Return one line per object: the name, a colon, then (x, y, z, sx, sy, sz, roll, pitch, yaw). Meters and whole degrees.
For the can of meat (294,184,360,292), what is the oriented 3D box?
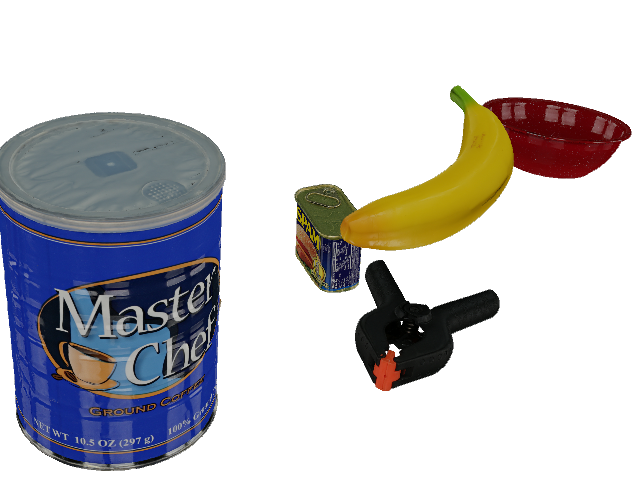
can of meat: (0.008, -0.001, 1.211, 0.057, 0.084, 0.102, -12, 38, -19)

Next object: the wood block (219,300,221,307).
wood block: (-0.191, 0.040, 1.063, 0.090, 0.091, 0.206, -6, 35, -35)

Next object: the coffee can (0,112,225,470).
coffee can: (-0.099, 0.023, 0.512, 0.103, 0.140, 0.103, 4, 32, -2)

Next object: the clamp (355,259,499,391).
clamp: (0.068, 0.066, 0.886, 0.120, 0.039, 0.171, 14, 25, 24)

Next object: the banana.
banana: (0.082, -0.039, 0.694, 0.070, 0.037, 0.197, 21, 39, 17)

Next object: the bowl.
bowl: (0.251, -0.108, 1.162, 0.162, 0.055, 0.162, 6, 23, -3)
